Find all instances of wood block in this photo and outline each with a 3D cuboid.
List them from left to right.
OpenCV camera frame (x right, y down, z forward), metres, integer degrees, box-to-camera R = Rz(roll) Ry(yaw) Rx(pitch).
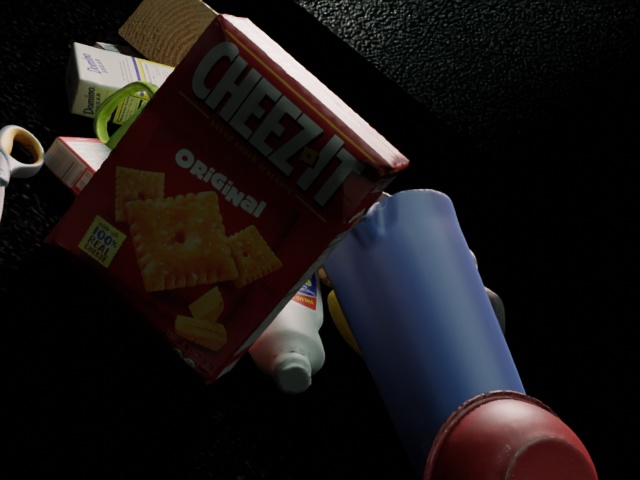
[{"bbox_3d":[-0.159,-0.233,1.280,0.091,0.090,0.206,40,1,3],"label":"wood block"}]

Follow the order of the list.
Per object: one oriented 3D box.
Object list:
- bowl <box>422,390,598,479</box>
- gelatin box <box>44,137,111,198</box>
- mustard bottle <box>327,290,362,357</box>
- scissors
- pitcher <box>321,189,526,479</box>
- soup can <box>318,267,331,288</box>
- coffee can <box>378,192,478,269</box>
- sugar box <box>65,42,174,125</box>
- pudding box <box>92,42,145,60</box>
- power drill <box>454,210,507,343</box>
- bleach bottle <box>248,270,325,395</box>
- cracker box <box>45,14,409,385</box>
[{"bbox_3d":[0.156,0.193,0.796,0.162,0.162,0.055,35,-24,-19],"label":"bowl"},{"bbox_3d":[-0.183,-0.048,0.906,0.089,0.030,0.073,43,14,9],"label":"gelatin box"},{"bbox_3d":[0.075,0.076,1.116,0.096,0.058,0.191,48,17,11],"label":"mustard bottle"},{"bbox_3d":[-0.255,-0.058,0.789,0.096,0.016,0.201,36,16,-12],"label":"scissors"},{"bbox_3d":[0.101,0.090,0.935,0.149,0.145,0.243,-6,60,-27],"label":"pitcher"},{"bbox_3d":[-0.007,0.001,1.115,0.102,0.068,0.068,32,18,-32],"label":"soup can"},{"bbox_3d":[0.099,0.022,1.244,0.140,0.103,0.103,32,17,-29],"label":"coffee can"},{"bbox_3d":[-0.168,-0.146,1.090,0.176,0.048,0.093,9,30,-21],"label":"sugar box"},{"bbox_3d":[-0.203,-0.172,1.192,0.113,0.039,0.090,40,15,6],"label":"pudding box"},{"bbox_3d":[0.146,0.062,1.135,0.187,0.057,0.184,69,18,1],"label":"power drill"},{"bbox_3d":[-0.036,0.048,0.929,0.102,0.068,0.251,36,18,-28],"label":"bleach bottle"},{"bbox_3d":[-0.069,-0.028,0.767,0.164,0.214,0.072,42,15,5],"label":"cracker box"}]
